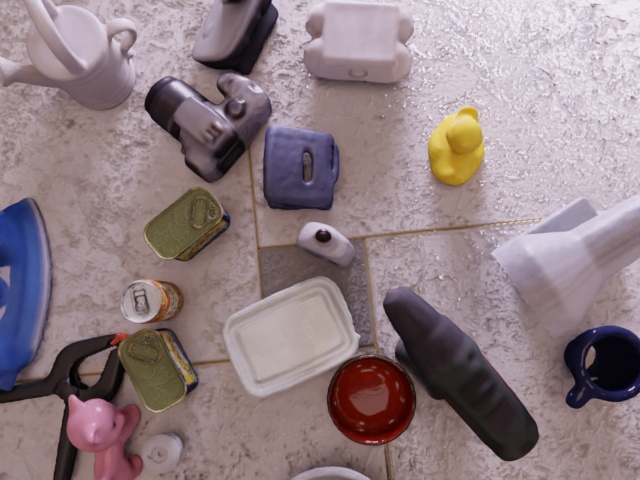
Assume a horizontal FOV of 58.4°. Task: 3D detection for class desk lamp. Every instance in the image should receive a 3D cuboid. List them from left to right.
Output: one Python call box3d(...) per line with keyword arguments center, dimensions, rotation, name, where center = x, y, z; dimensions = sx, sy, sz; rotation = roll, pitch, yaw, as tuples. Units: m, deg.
box3d(center=(0.297, 0.019, 0.683), dimensions=(0.203, 0.213, 0.118), rotation=(-34, 84, -2), name="desk lamp")

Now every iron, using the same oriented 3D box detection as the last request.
box3d(center=(-0.428, 0.061, 0.725), dimensions=(0.118, 0.141, 0.258), rotation=(8, 84, 2), name="iron")

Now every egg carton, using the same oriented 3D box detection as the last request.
box3d(center=(0.053, -0.271, 0.788), dimensions=(0.150, 0.069, 0.107), rotation=(3, 84, 1), name="egg carton")

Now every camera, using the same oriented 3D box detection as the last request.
box3d(center=(-0.156, -0.172, 0.765), dimensions=(0.137, 0.101, 0.143), rotation=(38, 86, 4), name="camera")

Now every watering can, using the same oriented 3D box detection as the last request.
box3d(center=(-0.321, -0.239, 0.727), dimensions=(0.101, 0.194, 0.173), rotation=(43, 86, 5), name="watering can")

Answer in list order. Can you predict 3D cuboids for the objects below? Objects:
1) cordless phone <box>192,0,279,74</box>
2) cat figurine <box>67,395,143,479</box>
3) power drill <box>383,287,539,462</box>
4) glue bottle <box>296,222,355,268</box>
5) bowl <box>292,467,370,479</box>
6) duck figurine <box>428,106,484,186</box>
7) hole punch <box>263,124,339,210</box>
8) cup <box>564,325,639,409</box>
box3d(center=(-0.120, -0.309, 0.736), dimensions=(0.094, 0.185, 0.148), rotation=(21, 85, 3), name="cordless phone")
box3d(center=(-0.274, 0.252, 0.715), dimensions=(0.067, 0.118, 0.128), rotation=(-7, 84, 0), name="cat figurine")
box3d(center=(0.148, 0.148, 0.675), dimensions=(0.075, 0.208, 0.229), rotation=(-43, 85, -3), name="power drill")
box3d(center=(0.007, 0.003, 0.709), dimensions=(0.078, 0.173, 0.037), rotation=(26, 85, 4), name="glue bottle")
box3d(center=(0.015, 0.363, 0.722), dimensions=(0.167, 0.075, 0.167), rotation=(0, 84, 1), name="bowl")
box3d(center=(0.187, -0.128, 0.763), dimensions=(0.077, 0.086, 0.105), rotation=(12, 85, 2), name="duck figurine")
box3d(center=(-0.025, -0.096, 0.760), dimensions=(0.101, 0.091, 0.109), rotation=(1, 84, 1), name="hole punch")
box3d(center=(0.343, 0.163, 0.727), dimensions=(0.091, 0.095, 0.118), rotation=(43, 86, 5), name="cup")
